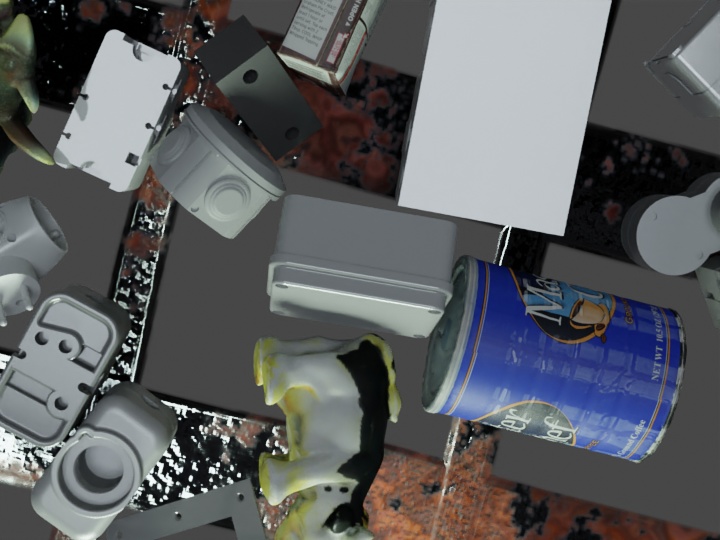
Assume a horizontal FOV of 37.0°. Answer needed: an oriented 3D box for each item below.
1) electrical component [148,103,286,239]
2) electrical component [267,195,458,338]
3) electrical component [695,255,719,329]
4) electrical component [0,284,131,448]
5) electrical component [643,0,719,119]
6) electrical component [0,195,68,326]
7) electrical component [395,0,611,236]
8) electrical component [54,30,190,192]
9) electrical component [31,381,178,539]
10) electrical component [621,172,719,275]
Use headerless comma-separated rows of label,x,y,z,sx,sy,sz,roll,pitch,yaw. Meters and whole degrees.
electrical component,-0.090,-0.063,0.679,0.080,0.080,0.051,43,98,-6
electrical component,0.000,0.000,0.682,0.113,0.078,0.057,10,71,-3
electrical component,0.261,0.017,0.695,0.050,0.089,0.055,-21,96,0
electrical component,-0.192,0.060,0.696,0.054,0.059,0.095,29,94,-5
electrical component,0.244,-0.147,0.692,0.061,0.061,0.096,44,92,-6
electrical component,-0.227,0.002,0.684,0.077,0.044,0.079,-31,52,1
electrical component,0.091,-0.124,0.689,0.105,0.060,0.186,10,95,-3
electrical component,-0.150,-0.099,0.684,0.050,0.055,0.089,25,94,-4
electrical component,-0.167,0.125,0.704,0.054,0.059,0.095,38,93,-5
electrical component,0.245,-0.038,0.697,0.138,0.073,0.052,-21,96,0
